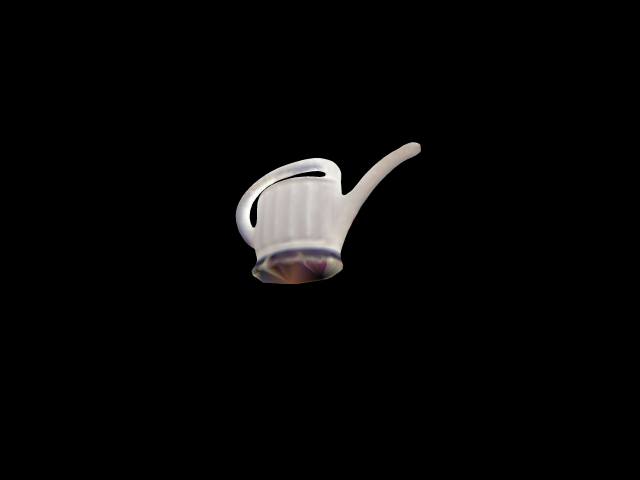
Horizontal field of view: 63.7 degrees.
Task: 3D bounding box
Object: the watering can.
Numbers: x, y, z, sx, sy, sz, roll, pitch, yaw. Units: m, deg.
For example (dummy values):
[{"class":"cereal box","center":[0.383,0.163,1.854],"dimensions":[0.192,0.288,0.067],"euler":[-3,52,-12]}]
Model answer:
[{"class":"watering can","center":[0.003,-0.043,0.850],"dimensions":[0.346,0.228,0.102],"euler":[-11,-26,25]}]
